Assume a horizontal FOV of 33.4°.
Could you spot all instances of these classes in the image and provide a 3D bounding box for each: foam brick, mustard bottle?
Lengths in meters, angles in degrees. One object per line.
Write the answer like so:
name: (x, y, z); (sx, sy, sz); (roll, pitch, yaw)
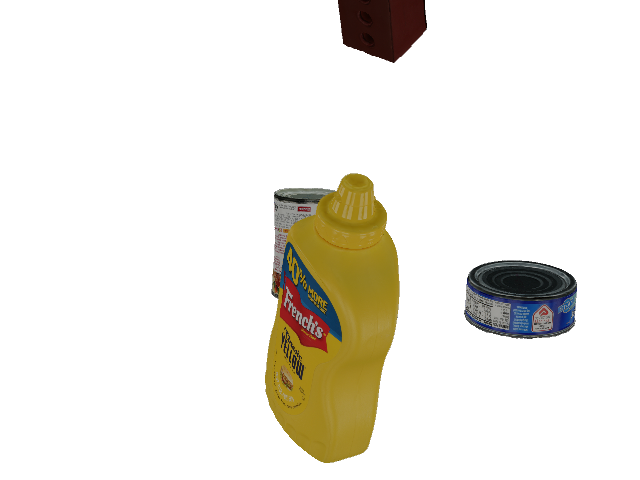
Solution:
foam brick: (0.049, -0.191, 0.848); (0.053, 0.051, 0.078); (25, -31, 26)
mustard bottle: (0.008, 0.041, 0.654); (0.058, 0.192, 0.096); (-10, 43, -24)

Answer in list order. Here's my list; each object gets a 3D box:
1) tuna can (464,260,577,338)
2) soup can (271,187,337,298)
tuna can: (0.156, 0.044, 0.830); (0.086, 0.034, 0.086); (0, 18, 0)
soup can: (-0.014, 0.003, 1.048); (0.068, 0.102, 0.068); (1, 13, -1)
